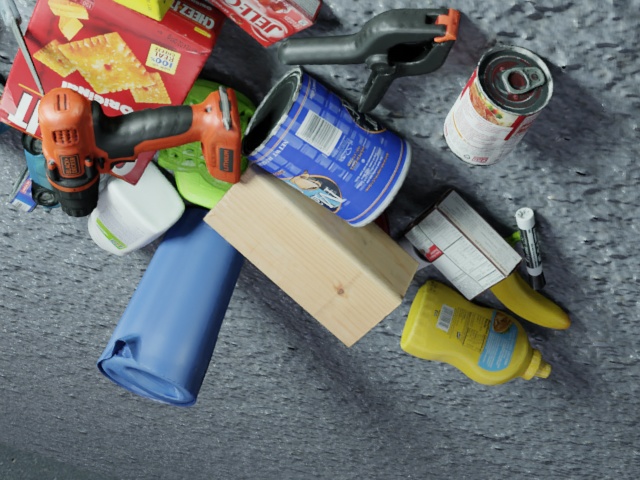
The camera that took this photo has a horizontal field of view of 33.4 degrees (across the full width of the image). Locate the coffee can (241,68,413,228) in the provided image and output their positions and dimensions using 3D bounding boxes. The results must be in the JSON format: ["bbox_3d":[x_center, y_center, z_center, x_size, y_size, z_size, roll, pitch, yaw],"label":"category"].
[{"bbox_3d":[0.007,-0.091,1.063,0.140,0.102,0.103,32,152,-20],"label":"coffee can"}]

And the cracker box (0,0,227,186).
[{"bbox_3d":[-0.210,-0.168,1.047,0.164,0.072,0.214,27,135,-12],"label":"cracker box"}]

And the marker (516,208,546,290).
[{"bbox_3d":[0.231,0.013,1.165,0.020,0.020,0.121,7,141,27],"label":"marker"}]

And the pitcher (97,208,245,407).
[{"bbox_3d":[-0.178,0.090,1.390,0.145,0.242,0.149,27,154,-12],"label":"pitcher"}]

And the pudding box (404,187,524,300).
[{"bbox_3d":[0.156,0.006,1.173,0.113,0.039,0.090,44,151,-1],"label":"pudding box"}]

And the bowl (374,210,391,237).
[{"bbox_3d":[-0.004,-0.008,1.216,0.162,0.055,0.162,14,129,18],"label":"bowl"}]

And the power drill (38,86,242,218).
[{"bbox_3d":[-0.171,-0.082,1.027,0.187,0.057,0.184,-7,153,-10],"label":"power drill"}]

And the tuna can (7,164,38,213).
[{"bbox_3d":[-0.372,-0.079,1.392,0.033,0.086,0.086,29,153,-20],"label":"tuna can"}]

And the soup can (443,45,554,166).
[{"bbox_3d":[0.155,-0.116,0.942,0.068,0.068,0.102,22,155,-2],"label":"soup can"}]

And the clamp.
[{"bbox_3d":[0.046,-0.169,0.947,0.120,0.039,0.172,16,155,-32],"label":"clamp"}]

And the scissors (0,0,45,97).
[{"bbox_3d":[-0.287,-0.228,0.984,0.202,0.016,0.096,55,147,32],"label":"scissors"}]

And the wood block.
[{"bbox_3d":[-0.008,0.002,1.127,0.206,0.090,0.091,42,123,-6],"label":"wood block"}]

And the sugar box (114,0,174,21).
[{"bbox_3d":[-0.207,-0.256,0.897,0.176,0.048,0.093,22,159,7],"label":"sugar box"}]

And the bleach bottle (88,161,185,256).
[{"bbox_3d":[-0.263,-0.034,1.420,0.102,0.068,0.251,50,154,-10],"label":"bleach bottle"}]

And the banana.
[{"bbox_3d":[0.234,0.054,1.247,0.070,0.037,0.197,3,149,33],"label":"banana"}]

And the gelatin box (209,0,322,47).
[{"bbox_3d":[-0.054,-0.216,0.949,0.089,0.030,0.073,37,151,-29],"label":"gelatin box"}]

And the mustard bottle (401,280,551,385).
[{"bbox_3d":[0.203,0.129,1.348,0.191,0.096,0.058,24,154,-5],"label":"mustard bottle"}]
